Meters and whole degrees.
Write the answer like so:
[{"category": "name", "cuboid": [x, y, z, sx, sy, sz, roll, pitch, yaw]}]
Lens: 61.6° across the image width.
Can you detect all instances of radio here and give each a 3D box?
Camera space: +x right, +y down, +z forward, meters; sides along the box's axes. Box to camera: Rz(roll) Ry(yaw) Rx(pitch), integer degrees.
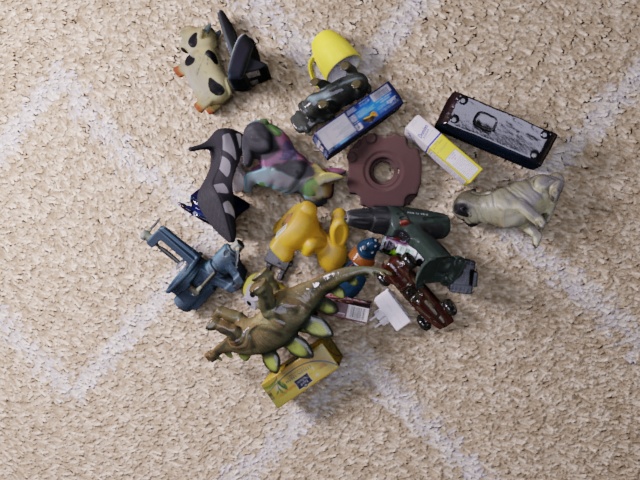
[{"category": "radio", "cuboid": [0.355, -0.222, 1.100, 0.230, 0.131, 0.073, 24, 97, 7]}]

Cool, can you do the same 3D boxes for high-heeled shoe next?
[{"category": "high-heeled shoe", "cuboid": [-0.189, -0.121, 1.153, 0.086, 0.145, 0.248, -24, 85, 50]}]

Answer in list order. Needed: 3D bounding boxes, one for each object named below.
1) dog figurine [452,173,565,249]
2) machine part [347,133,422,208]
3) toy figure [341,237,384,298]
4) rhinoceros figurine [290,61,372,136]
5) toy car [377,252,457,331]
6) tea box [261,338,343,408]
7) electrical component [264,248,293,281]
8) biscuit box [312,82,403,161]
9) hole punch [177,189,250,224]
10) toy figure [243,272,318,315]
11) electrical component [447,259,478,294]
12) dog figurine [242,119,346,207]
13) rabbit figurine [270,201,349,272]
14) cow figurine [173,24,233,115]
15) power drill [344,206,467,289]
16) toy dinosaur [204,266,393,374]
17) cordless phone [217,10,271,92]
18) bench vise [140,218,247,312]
[{"category": "dog figurine", "cuboid": [0.393, -0.092, 1.125, 0.191, 0.121, 0.172, 25, 62, 24]}, {"category": "machine part", "cuboid": [0.140, -0.149, 1.175, 0.179, 0.056, 0.179, 0, 94, 8]}, {"category": "toy figure", "cuboid": [0.084, 0.055, 1.171, 0.058, 0.064, 0.154, 33, 117, 22]}, {"category": "rhinoceros figurine", "cuboid": [0.018, -0.301, 1.161, 0.190, 0.112, 0.073, -32, 76, 10]}, {"category": "toy car", "cuboid": [0.208, 0.116, 1.151, 0.089, 0.053, 0.202, -37, 98, 27]}, {"category": "tea box", "cuboid": [-0.038, 0.289, 1.198, 0.170, 0.098, 0.068, -35, 88, 7]}, {"category": "electrical component", "cuboid": [-0.092, 0.042, 1.234, 0.063, 0.021, 0.094, 25, 95, 7]}, {"category": "biscuit box", "cuboid": [0.081, -0.255, 1.152, 0.203, 0.063, 0.059, -36, 88, -8]}, {"category": "hole punch", "cuboid": [-0.230, -0.072, 1.209, 0.142, 0.115, 0.092, 30, 88, 6]}, {"category": "toy figure", "cuboid": [-0.090, 0.139, 1.210, 0.180, 0.089, 0.082, 23, 100, -1]}, {"category": "electrical component", "cuboid": [0.298, 0.076, 1.127, 0.048, 0.119, 0.074, 6, 96, 8]}, {"category": "dog figurine", "cuboid": [-0.053, -0.167, 1.176, 0.219, 0.108, 0.191, 2, 106, 4]}, {"category": "rabbit figurine", "cuboid": [-0.002, -0.004, 1.181, 0.173, 0.122, 0.162, 42, 105, -16]}, {"category": "cow figurine", "cuboid": [-0.260, -0.397, 1.213, 0.127, 0.085, 0.195, -29, 85, 15]}, {"category": "power drill", "cuboid": [0.182, 0.006, 1.088, 0.232, 0.207, 0.085, -1, 123, -24]}, {"category": "toy dinosaur", "cuboid": [-0.074, 0.153, 1.115, 0.471, 0.105, 0.198, -37, 105, 25]}, {"category": "cordless phone", "cuboid": [-0.184, -0.426, 1.167, 0.089, 0.146, 0.184, -23, 92, 1]}, {"category": "bench vise", "cuboid": [-0.289, 0.045, 1.206, 0.240, 0.129, 0.223, 41, 118, -13]}]
